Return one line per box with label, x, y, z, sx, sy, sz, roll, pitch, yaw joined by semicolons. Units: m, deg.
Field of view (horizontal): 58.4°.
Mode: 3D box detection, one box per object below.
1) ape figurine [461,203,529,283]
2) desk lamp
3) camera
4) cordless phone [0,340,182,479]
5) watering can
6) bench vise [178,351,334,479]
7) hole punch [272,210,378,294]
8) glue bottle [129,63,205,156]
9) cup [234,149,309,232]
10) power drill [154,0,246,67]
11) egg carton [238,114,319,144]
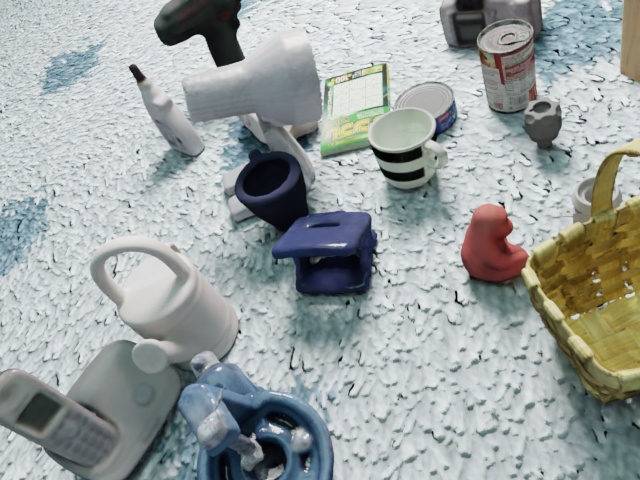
ape figurine;0.184;-0.002;0.609;0.076;0.092;0.078;-12;49;16
desk lamp;-0.077;-0.156;0.770;0.203;0.214;0.117;-26;47;4
camera;0.266;-0.376;0.868;0.142;0.101;0.137;8;57;30
cordless phone;-0.247;0.163;0.609;0.093;0.185;0.148;11;59;31
watering can;-0.176;0.068;0.647;0.101;0.195;0.172;-35;47;-5
bench vise;-0.081;0.171;0.503;0.206;0.220;0.122;21;64;36
hole punch;0.006;0.002;0.688;0.108;0.091;0.101;-4;52;22
glue bottle;-0.254;-0.212;0.924;0.077;0.174;0.037;25;67;37
cup;-0.059;-0.063;0.768;0.091;0.095;0.117;-31;47;-1
power drill;-0.149;-0.358;0.971;0.229;0.209;0.075;-18;48;11
egg carton;-0.071;-0.207;0.908;0.107;0.070;0.150;-38;48;-7
